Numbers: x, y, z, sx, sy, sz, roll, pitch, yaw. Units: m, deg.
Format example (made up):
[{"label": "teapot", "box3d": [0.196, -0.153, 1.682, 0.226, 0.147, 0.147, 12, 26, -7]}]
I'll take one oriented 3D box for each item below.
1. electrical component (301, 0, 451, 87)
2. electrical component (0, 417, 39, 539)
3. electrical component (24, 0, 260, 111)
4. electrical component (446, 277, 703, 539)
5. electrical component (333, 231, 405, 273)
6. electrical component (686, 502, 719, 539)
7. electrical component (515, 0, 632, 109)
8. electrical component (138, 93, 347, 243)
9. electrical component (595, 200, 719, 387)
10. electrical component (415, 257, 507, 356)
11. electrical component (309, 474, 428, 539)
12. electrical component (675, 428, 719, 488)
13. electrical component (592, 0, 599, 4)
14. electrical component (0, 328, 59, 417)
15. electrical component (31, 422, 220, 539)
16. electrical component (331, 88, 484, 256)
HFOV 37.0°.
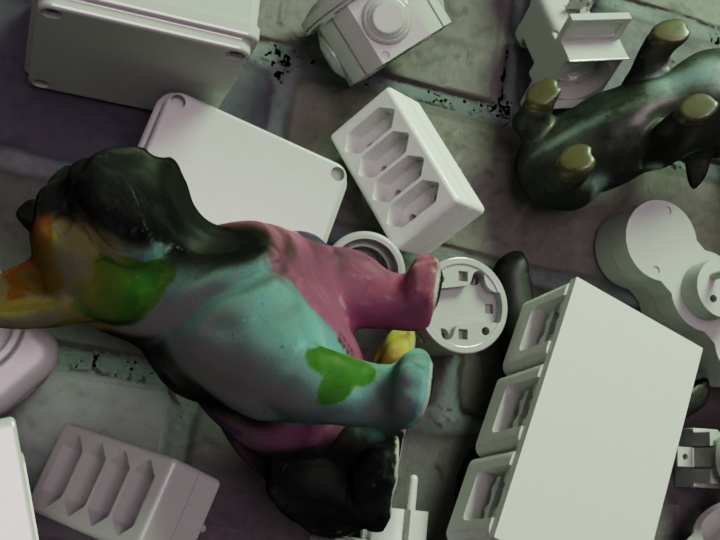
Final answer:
[{"label": "electrical component", "box3d": [0.010, -0.147, 0.629, 0.080, 0.080, 0.051, -35, 98, -21]}, {"label": "electrical component", "box3d": [-0.181, 0.127, 0.497, 0.056, 0.109, 0.108, -10, 84, -23]}, {"label": "electrical component", "box3d": [-0.115, -0.131, 0.566, 0.109, 0.109, 0.056, 10, 75, -17]}, {"label": "electrical component", "box3d": [0.117, 0.095, 0.590, 0.089, 0.062, 0.150, 28, 66, -13]}, {"label": "electrical component", "box3d": [0.000, 0.000, 0.605, 0.044, 0.065, 0.044, 0, 93, -4]}, {"label": "electrical component", "box3d": [0.208, 0.209, 0.650, 0.138, 0.052, 0.073, -36, 116, -21]}, {"label": "electrical component", "box3d": [0.130, -0.140, 0.676, 0.042, 0.081, 0.063, -5, 60, -20]}, {"label": "electrical component", "box3d": [-0.072, -0.039, 0.592, 0.113, 0.057, 0.078, 23, 74, -14]}, {"label": "electrical component", "box3d": [0.216, 0.014, 0.675, 0.052, 0.074, 0.138, -44, 96, -21]}, {"label": "electrical component", "box3d": [0.051, 0.024, 0.629, 0.055, 0.047, 0.055, 3, 79, -19]}, {"label": "electrical component", "box3d": [0.018, 0.150, 0.595, 0.083, 0.047, 0.075, 10, 77, -17]}, {"label": "electrical component", "box3d": [0.232, 0.118, 0.671, 0.066, 0.055, 0.048, 7, 78, -18]}, {"label": "electrical component", "box3d": [0.145, -0.214, 0.703, 0.080, 0.051, 0.080, 3, 79, -19]}, {"label": "electrical component", "box3d": [-0.198, 0.026, 0.535, 0.054, 0.059, 0.095, -43, 96, -21]}, {"label": "electrical component", "box3d": [-0.109, 0.119, 0.547, 0.076, 0.083, 0.047, 42, 64, -49]}, {"label": "electrical component", "box3d": [0.036, -0.053, 0.632, 0.076, 0.047, 0.083, 13, 43, -59]}]
